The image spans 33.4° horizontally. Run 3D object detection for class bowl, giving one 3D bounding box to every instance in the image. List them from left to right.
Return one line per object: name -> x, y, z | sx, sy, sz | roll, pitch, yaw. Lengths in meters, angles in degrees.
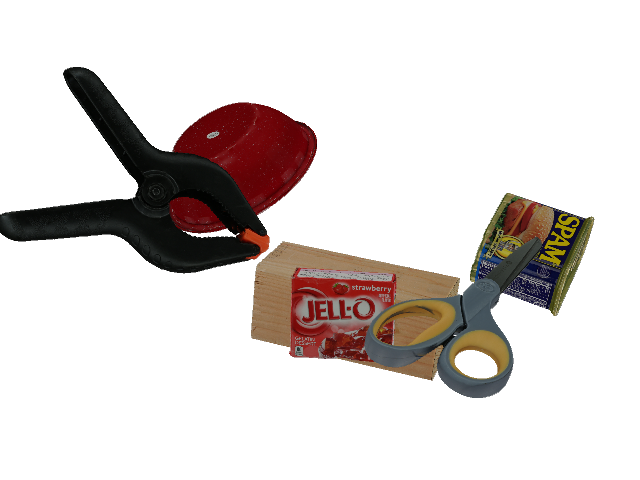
bowl -> -0.087, -0.081, 1.006 | 0.162, 0.055, 0.162 | -21, 34, 15

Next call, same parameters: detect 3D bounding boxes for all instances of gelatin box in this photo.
gelatin box -> 0.019, 0.064, 0.908 | 0.089, 0.073, 0.030 | 3, 15, 7

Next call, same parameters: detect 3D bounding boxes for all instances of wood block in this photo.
wood block -> 0.037, 0.075, 1.167 | 0.206, 0.091, 0.090 | 12, 22, 16

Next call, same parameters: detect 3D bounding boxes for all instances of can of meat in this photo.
can of meat -> 0.193, 0.009, 0.976 | 0.084, 0.057, 0.102 | 20, 47, 18

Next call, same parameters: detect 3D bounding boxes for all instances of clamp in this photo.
clamp -> -0.112, -0.039, 0.691 | 0.171, 0.120, 0.039 | 16, -9, -17

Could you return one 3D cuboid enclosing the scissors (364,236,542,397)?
scissors -> 0.114, 0.046, 0.678 | 0.201, 0.016, 0.096 | -19, 42, -39
